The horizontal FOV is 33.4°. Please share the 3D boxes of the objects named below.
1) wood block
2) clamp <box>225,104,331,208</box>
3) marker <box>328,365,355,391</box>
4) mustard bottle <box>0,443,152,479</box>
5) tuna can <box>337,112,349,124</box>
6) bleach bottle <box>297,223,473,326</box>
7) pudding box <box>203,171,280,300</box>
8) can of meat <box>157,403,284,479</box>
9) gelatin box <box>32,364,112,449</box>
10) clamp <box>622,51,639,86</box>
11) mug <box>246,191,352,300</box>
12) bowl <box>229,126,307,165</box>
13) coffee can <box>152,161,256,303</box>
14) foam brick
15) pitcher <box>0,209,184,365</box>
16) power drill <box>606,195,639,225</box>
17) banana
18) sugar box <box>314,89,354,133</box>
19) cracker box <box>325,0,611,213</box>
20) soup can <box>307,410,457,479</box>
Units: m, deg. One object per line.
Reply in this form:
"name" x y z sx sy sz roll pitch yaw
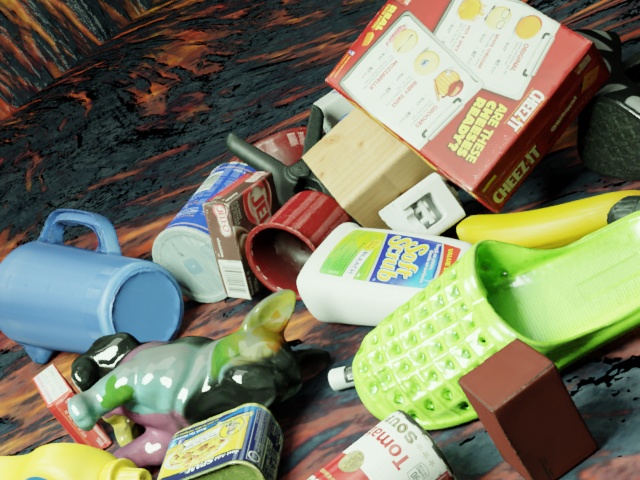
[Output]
"wood block" 0.097 -0.110 1.095 0.206 0.090 0.090 -42 51 6
"clamp" -0.018 -0.080 1.214 0.120 0.171 0.039 -31 -22 -9
"marker" 0.063 0.104 0.888 0.121 0.020 0.020 -18 26 26
"mustard bottle" -0.219 0.217 0.905 0.192 0.096 0.058 -17 28 30
"tuna can" 0.056 -0.111 1.242 0.034 0.086 0.086 -1 38 52
"bleach bottle" 0.096 0.033 0.937 0.251 0.068 0.102 1 40 47
"pudding box" -0.075 -0.006 1.135 0.039 0.113 0.089 5 28 31
"can of meat" -0.081 0.185 0.854 0.102 0.057 0.084 -23 22 16
"gelatin box" -0.247 0.169 1.061 0.030 0.073 0.089 -37 24 -14
"clamp" 0.365 -0.176 1.053 0.210 0.036 0.164 -5 42 50
"mug" -0.007 0.001 1.096 0.117 0.093 0.081 -2 31 35
"bowl" -0.064 -0.078 1.359 0.162 0.055 0.162 -26 24 12
"coffee can" -0.114 -0.010 1.224 0.103 0.102 0.140 -14 29 35
"foam brick" 0.137 0.115 0.704 0.053 0.078 0.051 -34 25 -7
"pitcher" -0.264 0.060 1.221 0.243 0.149 0.144 3 40 48
"power drill" 0.338 -0.056 0.831 0.185 0.057 0.187 4 44 48
"banana" 0.190 -0.015 0.949 0.198 0.037 0.069 -5 36 46
"sugar box" 0.086 -0.175 1.325 0.176 0.093 0.048 -33 23 -7
"cracker box" 0.132 -0.150 0.988 0.164 0.072 0.214 -52 54 5
"soup can" 0.034 0.172 0.725 0.102 0.068 0.069 -36 24 -12
